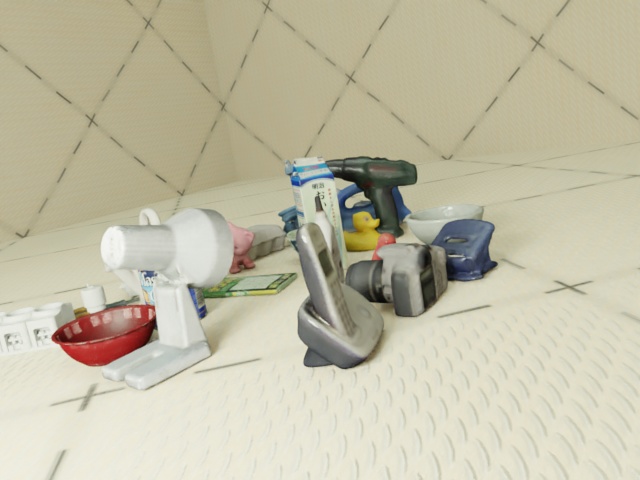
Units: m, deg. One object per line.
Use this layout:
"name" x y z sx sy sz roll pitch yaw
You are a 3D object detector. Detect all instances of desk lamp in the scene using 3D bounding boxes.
"desk lamp" -0.216 0.069 0.814 0.117 0.214 0.204 0 15 38

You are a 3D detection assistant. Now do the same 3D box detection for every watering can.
"watering can" -0.323 0.035 1.112 0.100 0.194 0.173 -1 15 36

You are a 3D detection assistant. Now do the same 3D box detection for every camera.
"camera" 0.118 0.052 0.913 0.136 0.101 0.143 -2 14 33

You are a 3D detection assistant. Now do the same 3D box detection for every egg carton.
"egg carton" -0.162 0.005 1.442 0.107 0.069 0.151 1 15 40

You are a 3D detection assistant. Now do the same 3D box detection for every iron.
"iron" 0.105 -0.090 1.502 0.258 0.141 0.118 -9 12 0

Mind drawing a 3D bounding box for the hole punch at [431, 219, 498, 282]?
"hole punch" 0.248 0.016 1.003 0.108 0.091 0.101 2 16 44

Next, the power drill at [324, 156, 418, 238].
"power drill" 0.127 -0.104 1.389 0.229 0.208 0.075 -8 12 5

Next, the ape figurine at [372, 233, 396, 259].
"ape figurine" 0.121 0.033 1.021 0.078 0.092 0.076 -15 13 -24

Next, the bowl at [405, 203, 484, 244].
"bowl" 0.270 -0.025 1.228 0.167 0.075 0.167 -9 12 2

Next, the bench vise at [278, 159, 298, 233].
"bench vise" -0.024 -0.103 1.474 0.206 0.220 0.122 -2 14 32

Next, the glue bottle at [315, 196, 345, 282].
"glue bottle" 0.010 0.004 1.049 0.037 0.173 0.078 -5 12 20

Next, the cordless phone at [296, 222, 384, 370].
"cordless phone" 0.020 0.059 0.743 0.094 0.185 0.148 -6 12 17

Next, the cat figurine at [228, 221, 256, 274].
"cat figurine" -0.194 0.011 1.316 0.067 0.118 0.127 -16 13 -30

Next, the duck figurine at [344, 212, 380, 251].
"duck figurine" 0.096 -0.023 1.325 0.104 0.086 0.078 -4 13 25
